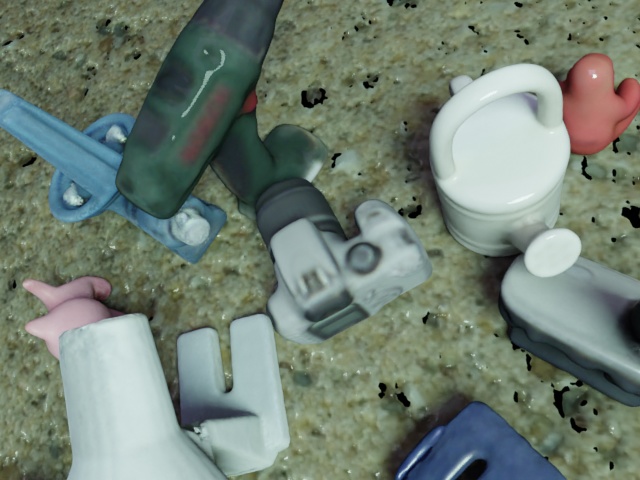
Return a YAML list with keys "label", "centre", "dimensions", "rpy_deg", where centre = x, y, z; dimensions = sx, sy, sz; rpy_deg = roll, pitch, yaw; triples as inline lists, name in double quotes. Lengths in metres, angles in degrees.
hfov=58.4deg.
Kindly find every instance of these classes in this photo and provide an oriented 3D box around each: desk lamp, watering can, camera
- label: "desk lamp"
  centre: [-0.109, 0.144, 0.427]
  dimensions: [0.117, 0.214, 0.203]
  rpy_deg: [-16, 67, 12]
- label: "watering can"
  centre: [0.138, -0.057, 0.427]
  dimensions: [0.101, 0.194, 0.172]
  rpy_deg: [-43, 64, 0]
- label: "camera"
  centre: [0.005, 0.002, 0.502]
  dimensions: [0.143, 0.101, 0.136]
  rpy_deg: [-31, 65, 6]

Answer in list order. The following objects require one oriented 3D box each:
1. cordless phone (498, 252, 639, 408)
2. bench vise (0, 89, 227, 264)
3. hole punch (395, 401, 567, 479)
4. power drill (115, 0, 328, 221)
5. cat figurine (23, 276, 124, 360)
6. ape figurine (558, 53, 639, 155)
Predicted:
- label: "cordless phone"
  centre: [0.194, 0.042, 0.379]
  dimensions: [0.147, 0.185, 0.094]
  rpy_deg: [24, 80, 24]
- label: "bench vise"
  centre: [-0.190, -0.071, 0.525]
  dimensions: [0.206, 0.220, 0.121]
  rpy_deg: [10, 75, 21]
- label: "hole punch"
  centre: [0.109, 0.181, 0.411]
  dimensions: [0.109, 0.091, 0.101]
  rpy_deg: [-47, 64, -2]
- label: "power drill"
  centre: [-0.068, -0.107, 0.504]
  dimensions: [0.075, 0.209, 0.230]
  rpy_deg: [31, 83, 25]
- label: "cat figurine"
  centre: [-0.233, 0.077, 0.544]
  dimensions: [0.127, 0.118, 0.067]
  rpy_deg: [36, 85, 25]
- label: "ape figurine"
  centre: [0.225, -0.120, 0.478]
  dimensions: [0.077, 0.092, 0.076]
  rpy_deg: [20, 79, 23]
